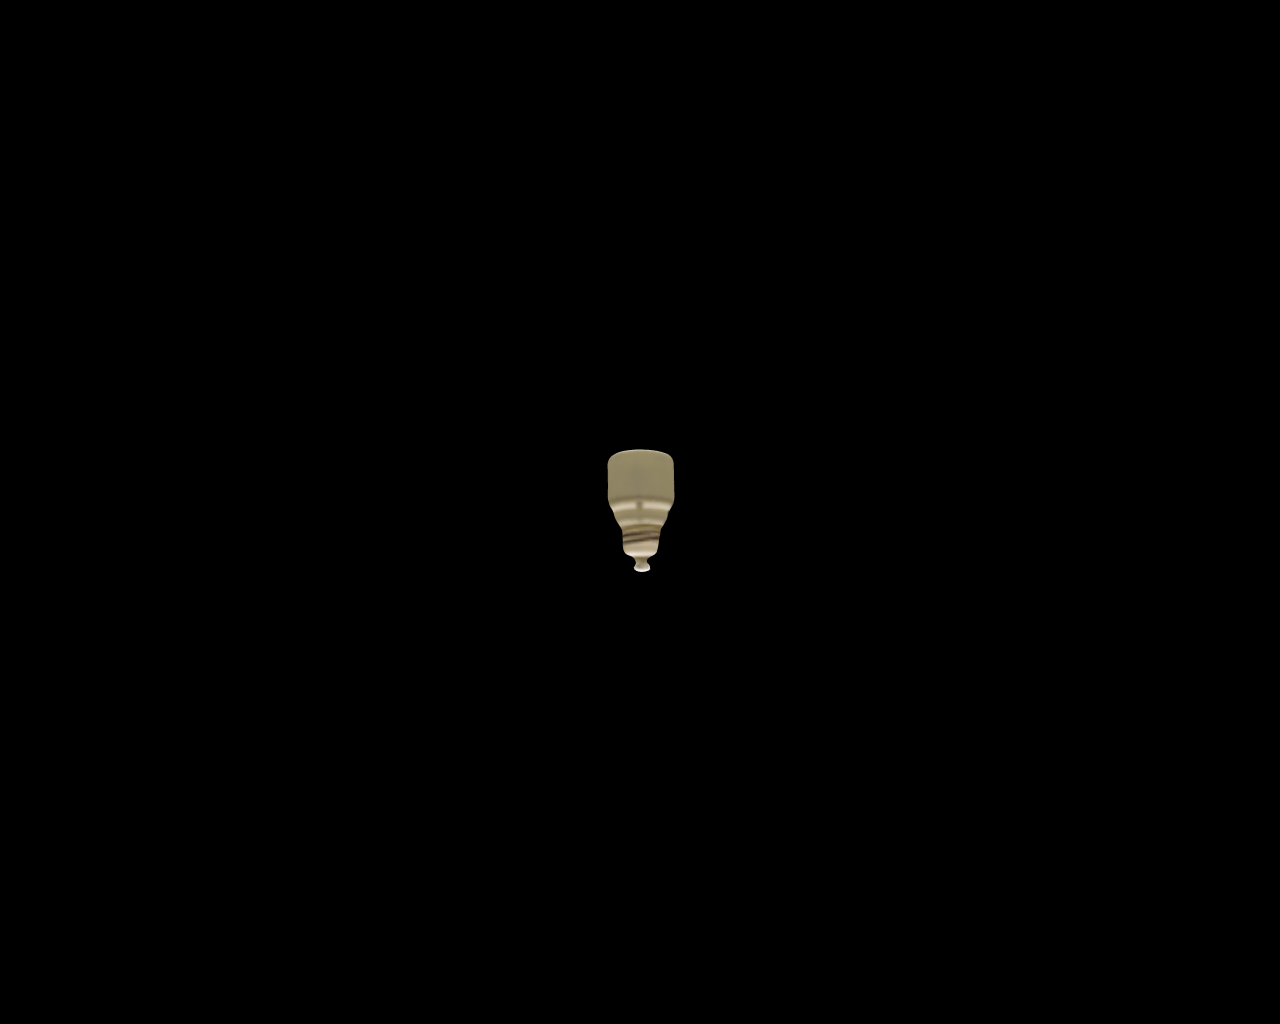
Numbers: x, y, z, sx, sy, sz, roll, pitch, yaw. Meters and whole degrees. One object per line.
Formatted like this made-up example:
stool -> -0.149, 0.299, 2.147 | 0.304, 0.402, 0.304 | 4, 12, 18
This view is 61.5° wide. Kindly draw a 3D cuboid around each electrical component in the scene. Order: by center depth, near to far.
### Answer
electrical component -> 0.001, -0.003, 0.650 | 0.040, 0.078, 0.040 | 0, -9, 0
